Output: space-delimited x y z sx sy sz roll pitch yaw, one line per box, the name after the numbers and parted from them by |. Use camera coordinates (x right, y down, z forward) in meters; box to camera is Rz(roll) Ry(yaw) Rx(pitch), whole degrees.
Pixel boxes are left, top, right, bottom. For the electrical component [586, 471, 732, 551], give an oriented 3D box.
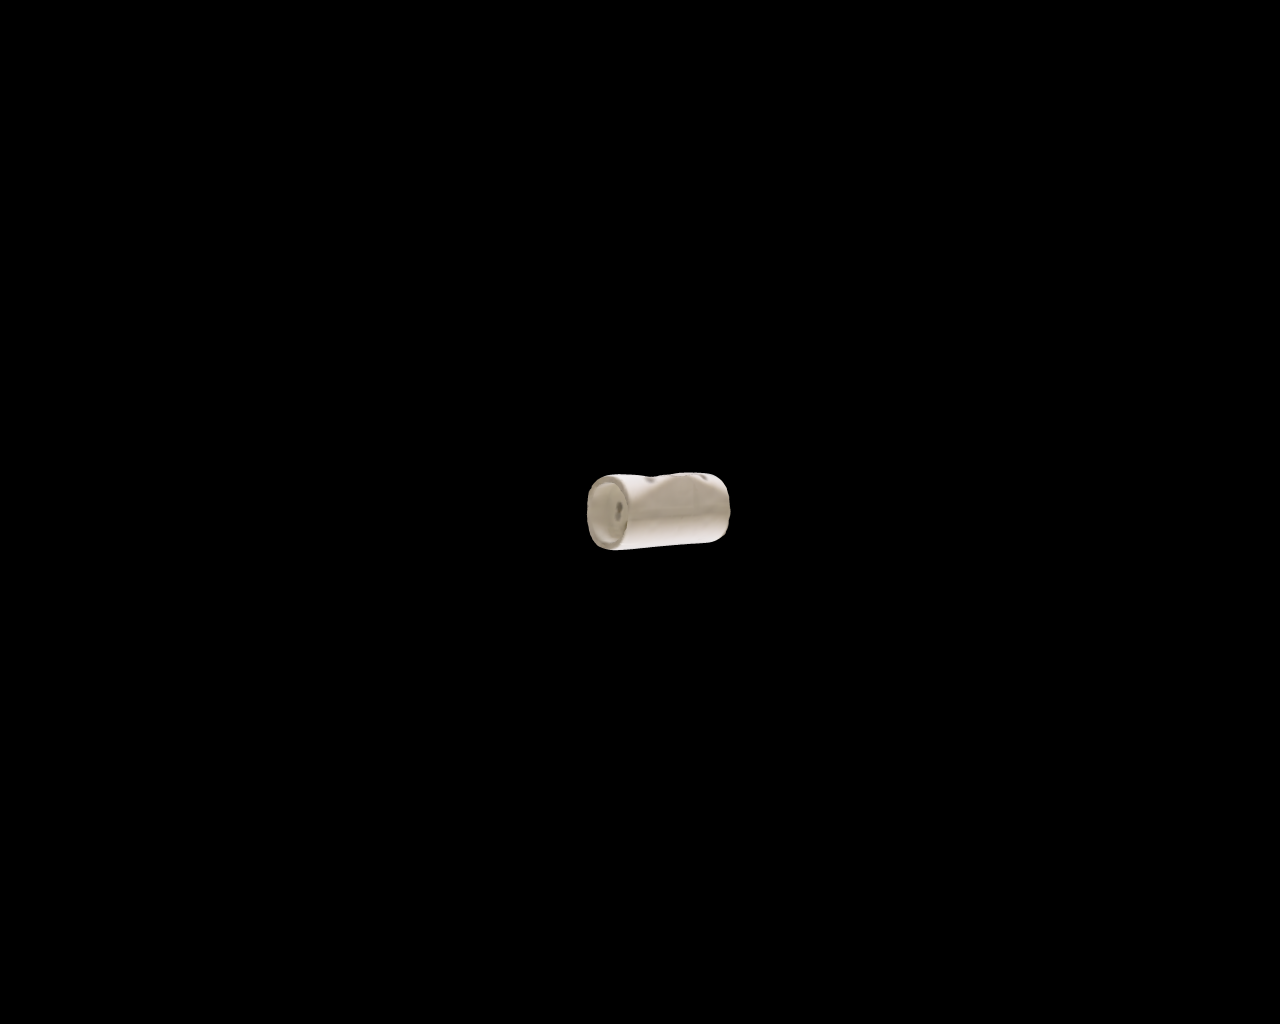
0.001 -0.003 0.650 0.077 0.044 0.079 -3 5 -37 | electrical component
